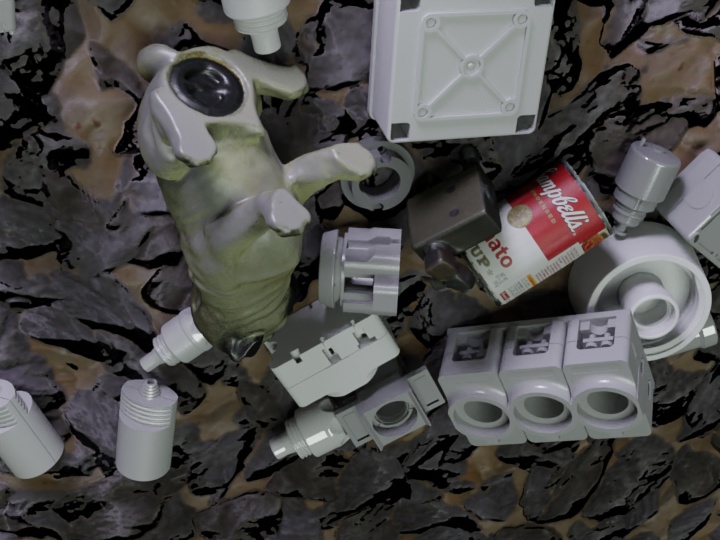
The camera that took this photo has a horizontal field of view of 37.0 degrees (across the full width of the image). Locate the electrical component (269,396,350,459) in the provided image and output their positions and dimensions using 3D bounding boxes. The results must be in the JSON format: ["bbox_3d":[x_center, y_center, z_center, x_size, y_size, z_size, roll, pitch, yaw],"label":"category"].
[{"bbox_3d":[-0.043,0.133,0.876,0.062,0.043,0.043,-27,127,4],"label":"electrical component"}]

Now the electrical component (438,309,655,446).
[{"bbox_3d":[0.148,0.091,0.853,0.150,0.061,0.089,-8,131,25],"label":"electrical component"}]

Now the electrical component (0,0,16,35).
[{"bbox_3d":[-0.239,-0.168,0.586,0.062,0.096,0.061,-22,133,-39],"label":"electrical component"}]

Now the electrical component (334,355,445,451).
[{"bbox_3d":[0.021,0.101,0.861,0.081,0.063,0.042,-27,127,3],"label":"electrical component"}]

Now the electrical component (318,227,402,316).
[{"bbox_3d":[0.000,0.000,0.782,0.057,0.078,0.058,3,124,2],"label":"electrical component"}]

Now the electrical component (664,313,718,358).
[{"bbox_3d":[0.276,0.052,0.920,0.046,0.040,0.040,-19,127,3],"label":"electrical component"}]

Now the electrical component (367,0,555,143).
[{"bbox_3d":[0.065,-0.145,0.711,0.109,0.056,0.108,-5,124,-14],"label":"electrical component"}]

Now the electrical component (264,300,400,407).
[{"bbox_3d":[-0.021,0.059,0.828,0.089,0.050,0.055,-29,126,4],"label":"electrical component"}]

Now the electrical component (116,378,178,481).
[{"bbox_3d":[-0.164,0.118,0.830,0.043,0.043,0.081,1,123,-17],"label":"electrical component"}]

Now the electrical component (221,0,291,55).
[{"bbox_3d":[-0.064,-0.165,0.667,0.043,0.043,0.062,-16,128,-6],"label":"electrical component"}]

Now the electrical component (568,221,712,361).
[{"bbox_3d":[0.226,0.023,0.858,0.108,0.060,0.108,-1,119,-2],"label":"electrical component"}]

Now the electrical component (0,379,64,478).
[{"bbox_3d":[-0.258,0.112,0.797,0.043,0.043,0.081,-23,127,-1],"label":"electrical component"}]

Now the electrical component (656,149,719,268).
[{"bbox_3d":[0.286,-0.043,0.849,0.096,0.061,0.061,29,112,-39],"label":"electrical component"}]

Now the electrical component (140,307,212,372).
[{"bbox_3d":[-0.137,0.055,0.801,0.061,0.035,0.035,-34,126,11],"label":"electrical component"}]

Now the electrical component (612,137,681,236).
[{"bbox_3d":[0.214,-0.062,0.823,0.040,0.040,0.078,7,121,-21],"label":"electrical component"}]
